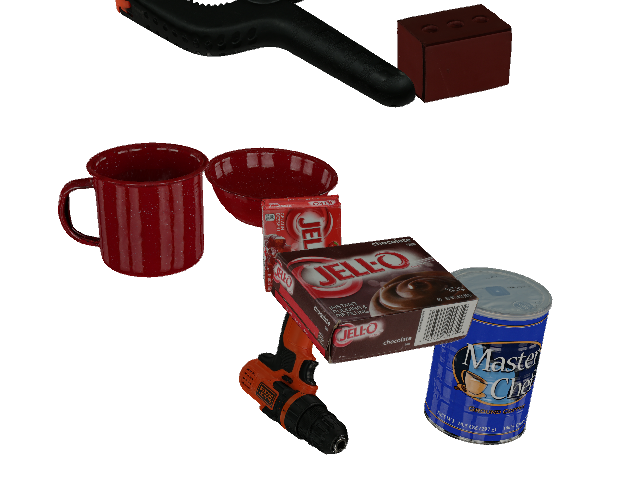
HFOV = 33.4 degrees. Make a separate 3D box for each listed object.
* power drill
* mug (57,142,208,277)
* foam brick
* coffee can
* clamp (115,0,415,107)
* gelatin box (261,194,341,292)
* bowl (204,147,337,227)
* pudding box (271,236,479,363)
[{"bbox_3d":[-0.008,0.132,1.235,0.057,0.188,0.185,15,11,-45],"label":"power drill"},{"bbox_3d":[-0.144,-0.023,0.830,0.117,0.081,0.093,-3,24,-9],"label":"mug"},{"bbox_3d":[0.106,-0.149,0.849,0.078,0.051,0.053,-14,36,-15],"label":"foam brick"},{"bbox_3d":[0.160,0.110,1.032,0.103,0.140,0.103,5,22,-2],"label":"coffee can"},{"bbox_3d":[-0.031,-0.149,0.695,0.210,0.164,0.036,-1,-37,-1],"label":"clamp"},{"bbox_3d":[-0.017,0.003,0.998,0.073,0.089,0.030,-2,27,-5],"label":"gelatin box"},{"bbox_3d":[-0.061,-0.058,1.293,0.162,0.055,0.162,4,26,-2],"label":"bowl"},{"bbox_3d":[0.035,0.038,0.725,0.113,0.039,0.090,-5,32,-29],"label":"pudding box"}]
